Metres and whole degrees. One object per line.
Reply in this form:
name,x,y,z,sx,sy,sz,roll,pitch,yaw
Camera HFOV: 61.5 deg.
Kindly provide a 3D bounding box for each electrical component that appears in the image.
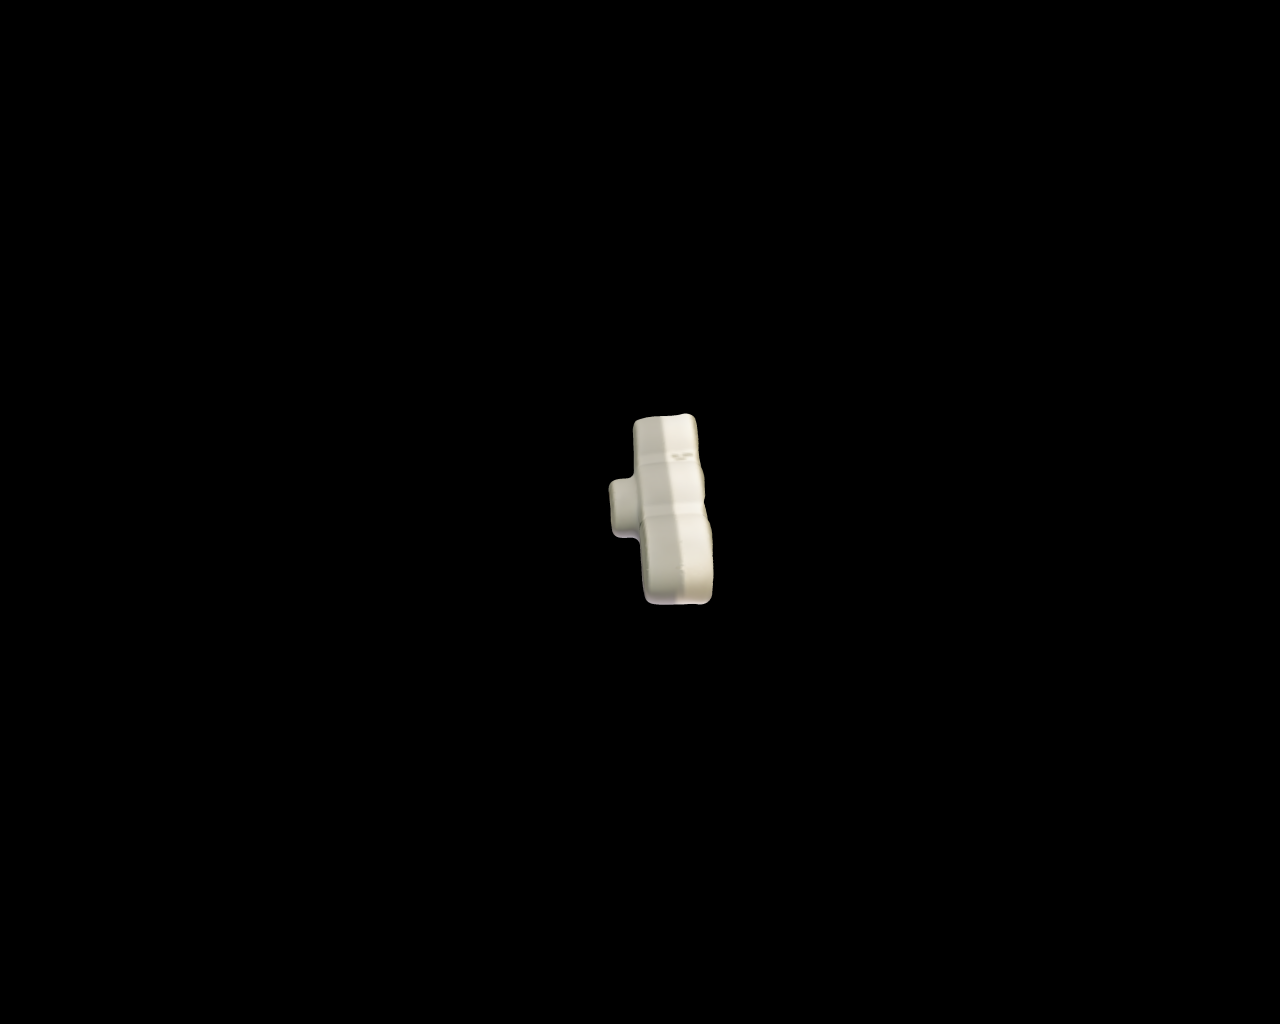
electrical component,0.001,-0.003,0.650,0.074,0.138,0.052,-2,-43,-2
